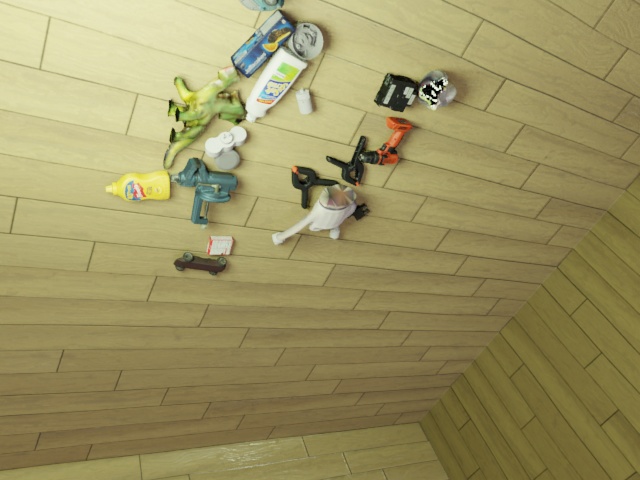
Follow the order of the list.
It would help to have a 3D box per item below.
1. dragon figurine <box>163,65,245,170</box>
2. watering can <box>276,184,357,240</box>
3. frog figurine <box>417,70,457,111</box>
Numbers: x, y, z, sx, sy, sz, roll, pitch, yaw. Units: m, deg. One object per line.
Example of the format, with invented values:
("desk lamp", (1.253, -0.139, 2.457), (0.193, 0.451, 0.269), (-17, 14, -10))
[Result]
("dragon figurine", (-0.338, -0.368, 1.561), (0.244, 0.124, 0.401), (-8, -32, -30))
("watering can", (0.006, -0.098, 1.950), (0.350, 0.105, 0.219), (-20, -26, -29))
("frog figurine", (0.414, -0.529, 1.813), (0.123, 0.135, 0.162), (10, 24, 26))
